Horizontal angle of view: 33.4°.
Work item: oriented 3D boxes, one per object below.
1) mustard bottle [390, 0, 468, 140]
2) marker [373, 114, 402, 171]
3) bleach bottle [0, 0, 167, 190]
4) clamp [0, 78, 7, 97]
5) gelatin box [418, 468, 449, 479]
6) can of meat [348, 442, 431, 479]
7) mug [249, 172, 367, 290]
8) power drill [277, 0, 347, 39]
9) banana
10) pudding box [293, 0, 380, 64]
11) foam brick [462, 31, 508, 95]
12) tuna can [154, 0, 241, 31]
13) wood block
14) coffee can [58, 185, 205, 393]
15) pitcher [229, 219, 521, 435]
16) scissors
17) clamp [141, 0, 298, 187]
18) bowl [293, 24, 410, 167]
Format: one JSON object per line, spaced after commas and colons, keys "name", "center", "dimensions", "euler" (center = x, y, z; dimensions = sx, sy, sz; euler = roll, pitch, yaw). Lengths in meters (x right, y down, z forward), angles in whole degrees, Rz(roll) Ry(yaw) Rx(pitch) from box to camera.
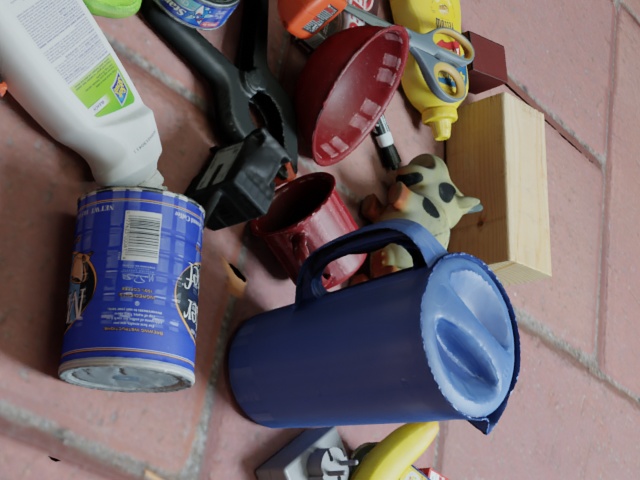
{"name": "mustard bottle", "center": [0.132, -0.211, 1.249], "dimensions": [0.096, 0.058, 0.191], "euler": [5, 76, -45]}
{"name": "marker", "center": [0.063, -0.134, 1.179], "dimensions": [0.020, 0.020, 0.121], "euler": [-29, 101, -48]}
{"name": "bleach bottle", "center": [-0.205, -0.130, 0.847], "dimensions": [0.250, 0.068, 0.102], "euler": [58, 46, -22]}
{"name": "clamp", "center": [-0.303, -0.123, 0.752], "dimensions": [0.171, 0.039, 0.120], "euler": [29, 60, -40]}
{"name": "gelatin box", "center": [0.122, 0.287, 1.112], "dimensions": [0.089, 0.030, 0.073], "euler": [37, 55, -36]}
{"name": "can of meat", "center": [0.066, 0.261, 1.037], "dimensions": [0.083, 0.058, 0.102], "euler": [42, 51, -35]}
{"name": "mug", "center": [-0.007, 0.001, 1.000], "dimensions": [0.081, 0.093, 0.117], "euler": [57, 14, -27]}
{"name": "power drill", "center": [-0.060, -0.275, 0.973], "dimensions": [0.187, 0.057, 0.184], "euler": [53, 14, 4]}
{"name": "banana", "center": [0.050, 0.245, 0.968], "dimensions": [0.069, 0.037, 0.197], "euler": [23, 68, -9]}
{"name": "pudding box", "center": [0.019, -0.239, 1.146], "dimensions": [0.090, 0.039, 0.113], "euler": [33, 56, -38]}
{"name": "foam brick", "center": [0.188, -0.218, 1.318], "dimensions": [0.078, 0.053, 0.051], "euler": [10, 71, -47]}
{"name": "tuna can", "center": [-0.112, -0.233, 0.962], "dimensions": [0.086, 0.034, 0.086], "euler": [23, 47, -26]}
{"name": "wood block", "center": [0.210, -0.057, 1.265], "dimensions": [0.090, 0.091, 0.206], "euler": [19, 65, -43]}
{"name": "coffee can", "center": [-0.145, 0.041, 0.832], "dimensions": [0.102, 0.103, 0.140], "euler": [20, 64, -43]}
{"name": "pitcher", "center": [0.034, 0.087, 0.909], "dimensions": [0.144, 0.243, 0.149], "euler": [30, 58, -39]}
{"name": "scissors", "center": [0.098, -0.203, 1.168], "dimensions": [0.201, 0.016, 0.096], "euler": [1, 79, -39]}
{"name": "clamp", "center": [-0.081, -0.149, 1.010], "dimensions": [0.164, 0.036, 0.210], "euler": [-15, 86, -47]}
{"name": "bowl", "center": [0.022, -0.156, 1.074], "dimensions": [0.055, 0.162, 0.161], "euler": [35, 39, 18]}
